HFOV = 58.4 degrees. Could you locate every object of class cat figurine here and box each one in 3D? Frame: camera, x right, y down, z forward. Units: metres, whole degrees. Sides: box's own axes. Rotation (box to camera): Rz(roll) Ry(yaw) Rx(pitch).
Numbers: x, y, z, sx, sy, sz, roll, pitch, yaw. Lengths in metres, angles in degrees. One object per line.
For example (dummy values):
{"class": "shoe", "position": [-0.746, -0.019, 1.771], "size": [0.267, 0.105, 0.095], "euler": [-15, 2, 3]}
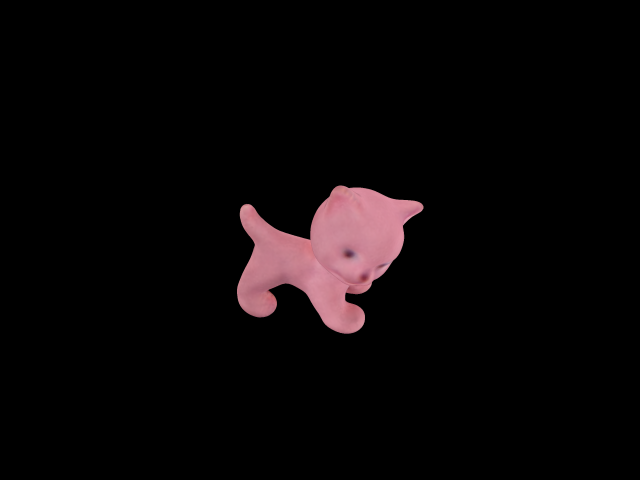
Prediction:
{"class": "cat figurine", "position": [0.004, 0.001, 0.400], "size": [0.127, 0.118, 0.067], "euler": [8, 44, 9]}
